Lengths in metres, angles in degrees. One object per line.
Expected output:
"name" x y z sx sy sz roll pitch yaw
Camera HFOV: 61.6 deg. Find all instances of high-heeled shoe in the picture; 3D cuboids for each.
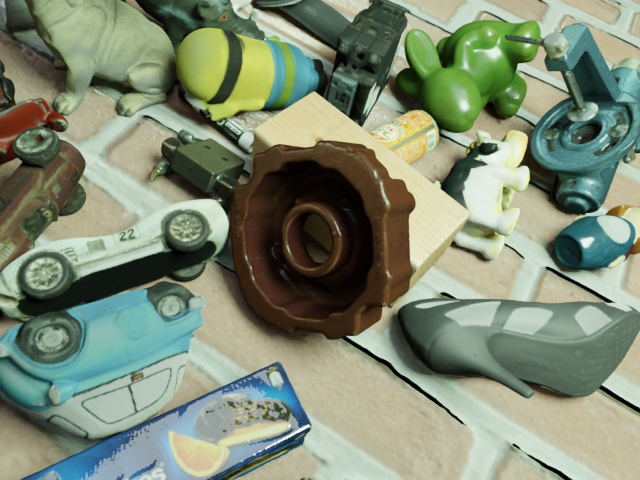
"high-heeled shoe" 0.199 0.085 0.528 0.249 0.086 0.145 -9 28 -36

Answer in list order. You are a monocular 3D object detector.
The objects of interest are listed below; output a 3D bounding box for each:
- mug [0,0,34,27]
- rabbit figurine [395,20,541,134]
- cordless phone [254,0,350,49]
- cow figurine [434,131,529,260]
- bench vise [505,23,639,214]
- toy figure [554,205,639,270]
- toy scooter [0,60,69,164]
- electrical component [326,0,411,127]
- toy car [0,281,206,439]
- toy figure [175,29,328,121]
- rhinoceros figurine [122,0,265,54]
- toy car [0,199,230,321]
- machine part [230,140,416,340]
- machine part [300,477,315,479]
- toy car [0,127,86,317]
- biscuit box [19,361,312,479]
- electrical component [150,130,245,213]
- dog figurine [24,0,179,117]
"mug" -0.338 -0.311 0.660 0.107 0.080 0.110 -11 53 -31
"rabbit figurine" 0.173 -0.204 0.660 0.159 0.121 0.170 29 54 15
"cordless phone" 0.013 -0.344 0.758 0.184 0.088 0.146 38 56 0
"cow figurine" 0.180 -0.066 0.608 0.098 0.068 0.167 19 55 8
"bench vise" 0.316 -0.159 0.615 0.223 0.240 0.129 -54 38 -6
"toy figure" 0.335 -0.005 0.605 0.154 0.058 0.064 -16 90 -22
"toy scooter" -0.339 -0.131 0.540 0.135 0.075 0.184 -24 68 -24
"electrical component" 0.051 -0.205 0.641 0.058 0.114 0.134 24 54 8
"toy car" -0.164 0.098 0.420 0.161 0.109 0.103 -14 84 -32
"toy figure" -0.076 -0.193 0.614 0.180 0.089 0.082 -8 42 -29
"rhinoceros figurine" -0.156 -0.279 0.644 0.190 0.112 0.073 29 57 -21
"toy car" -0.176 0.019 0.475 0.202 0.073 0.056 -20 66 -22
"machine part" -0.001 -0.001 0.468 0.179 0.179 0.056 48 28 19
"machine part" 0.053 0.235 0.380 0.243 0.079 0.079 20 56 1
"toy car" -0.267 -0.008 0.465 0.053 0.089 0.202 16 55 4
"biscuit box" -0.109 0.165 0.402 0.203 0.059 0.063 -21 64 -22
"electrical component" -0.126 -0.072 0.565 0.102 0.045 0.078 31 29 6
"dog figurine" -0.225 -0.238 0.563 0.172 0.190 0.121 -17 63 -23
